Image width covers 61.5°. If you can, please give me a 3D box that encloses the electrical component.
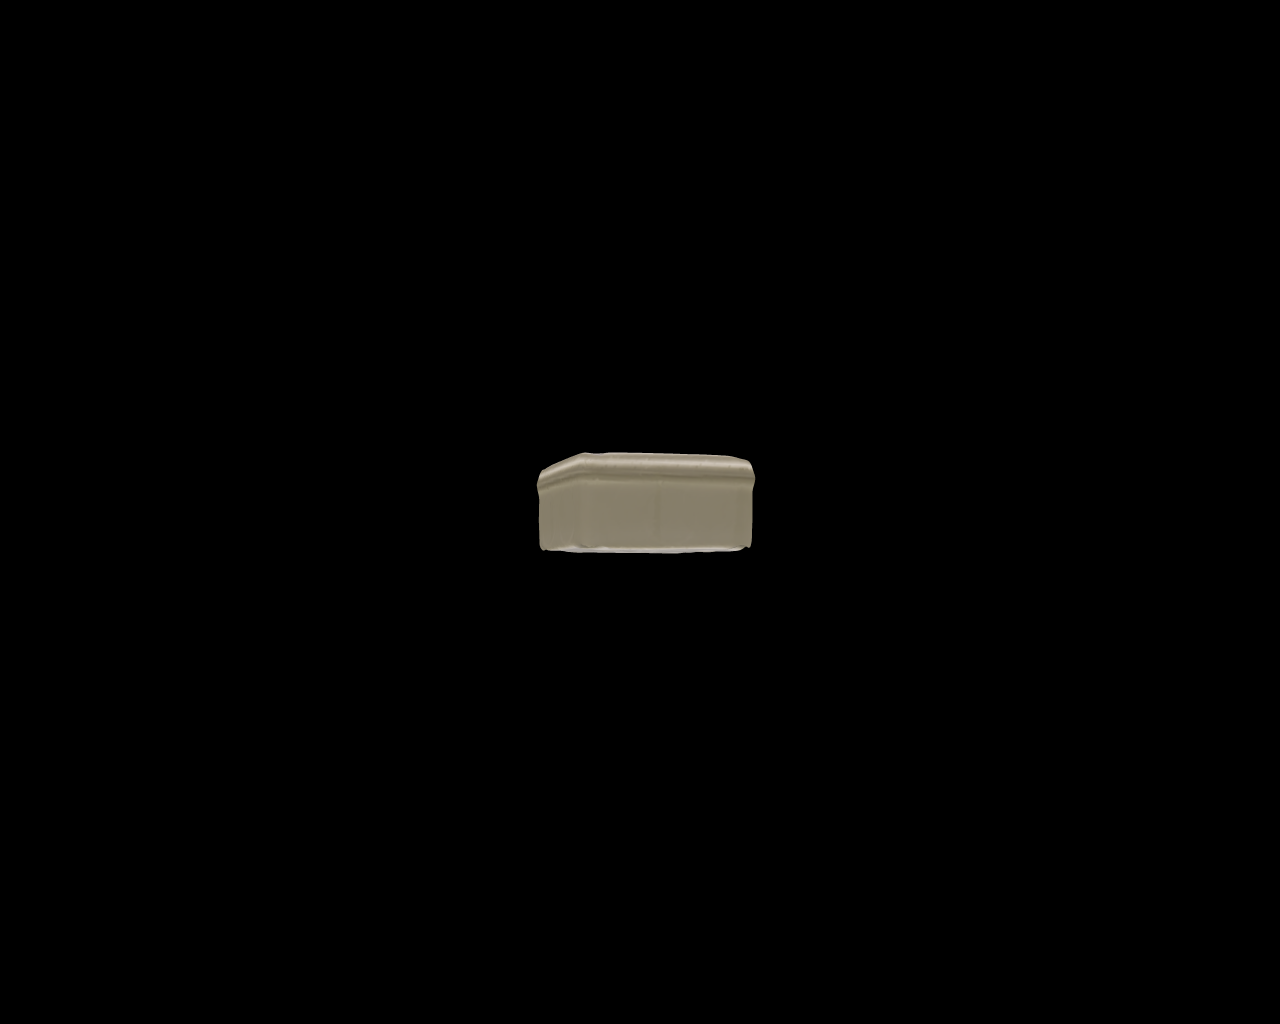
[{"bbox_3d":[0.001,-0.003,0.650,0.109,0.056,0.108,1,-3,-20],"label":"electrical component"}]
